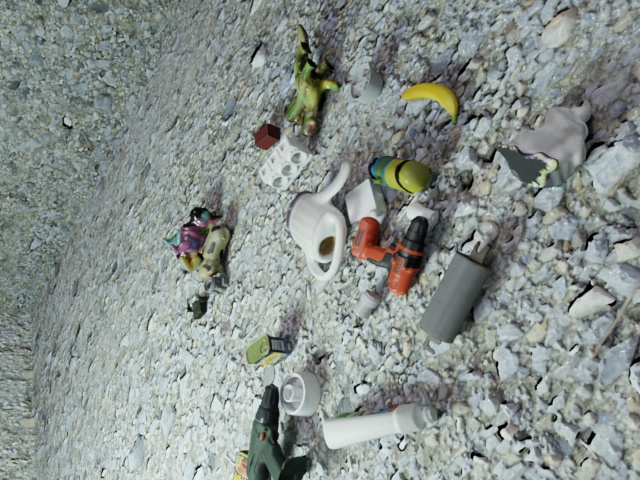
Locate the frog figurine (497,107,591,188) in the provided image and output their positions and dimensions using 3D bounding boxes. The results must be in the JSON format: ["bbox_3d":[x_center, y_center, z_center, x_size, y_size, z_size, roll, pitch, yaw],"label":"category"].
[{"bbox_3d":[0.429,-0.177,0.957,0.161,0.121,0.138,-40,26,-19],"label":"frog figurine"}]

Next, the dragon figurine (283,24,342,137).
[{"bbox_3d":[-0.062,-0.483,1.631,0.122,0.420,0.238,13,-47,-33],"label":"dragon figurine"}]

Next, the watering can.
[{"bbox_3d":[0.004,-0.067,1.340,0.104,0.342,0.227,-6,26,-33],"label":"watering can"}]
